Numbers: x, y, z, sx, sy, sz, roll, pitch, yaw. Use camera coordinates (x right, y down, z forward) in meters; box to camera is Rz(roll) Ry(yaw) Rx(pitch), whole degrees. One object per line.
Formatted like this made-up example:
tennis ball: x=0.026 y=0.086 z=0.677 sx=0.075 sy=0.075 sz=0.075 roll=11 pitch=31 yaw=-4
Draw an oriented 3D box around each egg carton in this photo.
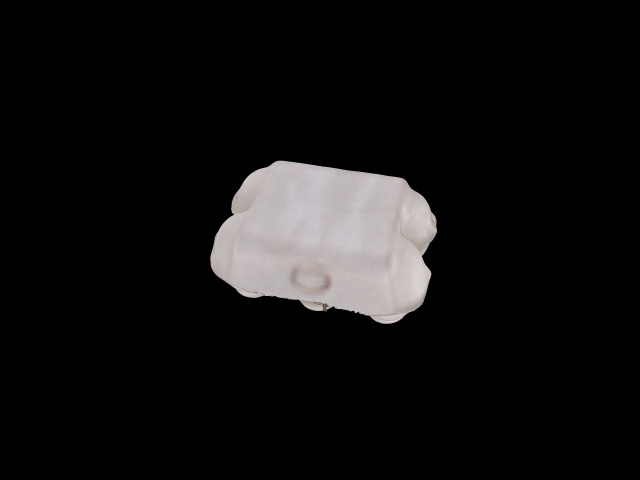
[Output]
egg carton: x=0.004 y=0.001 z=0.400 sx=0.150 sy=0.069 sz=0.107 roll=9 pitch=46 yaw=9
